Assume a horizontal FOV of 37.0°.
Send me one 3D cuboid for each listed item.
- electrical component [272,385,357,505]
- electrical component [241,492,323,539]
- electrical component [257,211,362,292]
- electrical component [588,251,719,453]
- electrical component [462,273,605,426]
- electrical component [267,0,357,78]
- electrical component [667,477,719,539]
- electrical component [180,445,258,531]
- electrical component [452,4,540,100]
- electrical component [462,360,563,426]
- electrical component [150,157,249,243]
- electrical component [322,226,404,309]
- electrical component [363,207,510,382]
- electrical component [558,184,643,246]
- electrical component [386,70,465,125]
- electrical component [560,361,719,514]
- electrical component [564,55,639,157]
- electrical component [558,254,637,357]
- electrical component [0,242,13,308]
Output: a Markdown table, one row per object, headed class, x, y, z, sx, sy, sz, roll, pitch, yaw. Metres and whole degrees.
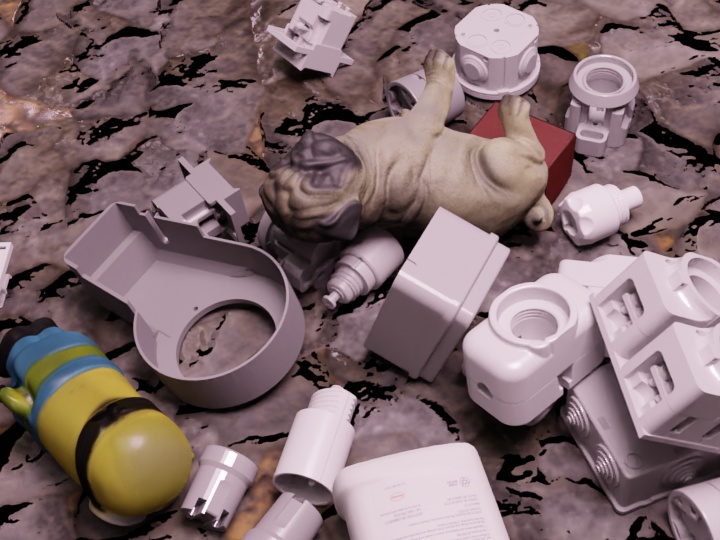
| class | x | y | z | sx | sy | sz | roll | pitch | yaw |
| --- | --- | --- | --- | --- | --- | --- | --- | --- | --- |
| electrical component | -0.027 | 0.115 | 0.740 | 0.043 | 0.043 | 0.081 | 10 | 53 | 13 |
| electrical component | -0.051 | 0.174 | 0.700 | 0.040 | 0.040 | 0.046 | 24 | 52 | 22 |
| electrical component | -0.043 | -0.027 | 0.844 | 0.057 | 0.058 | 0.078 | 33 | 61 | 24 |
| electrical component | 0.249 | 0.060 | 0.686 | 0.186 | 0.060 | 0.105 | 14 | 45 | -29 |
| electrical component | 0.116 | 0.048 | 0.712 | 0.095 | 0.059 | 0.054 | -34 | 47 | -23 |
| electrical component | -0.039 | -0.216 | 0.978 | 0.042 | 0.063 | 0.081 | 40 | 24 | 30 |
| electrical component | 0.229 | 0.158 | 0.677 | 0.047 | 0.055 | 0.055 | -16 | 52 | -12 |
| electrical component | -0.096 | 0.147 | 0.725 | 0.040 | 0.040 | 0.046 | 15 | 60 | 16 |
| electrical component | 0.122 | -0.195 | 0.963 | 0.080 | 0.051 | 0.080 | -3 | 52 | 3 |
| electrical component | 0.105 | 0.075 | 0.762 | 0.065 | 0.044 | 0.044 | 33 | 61 | 32 |
| electrical component | -0.132 | -0.050 | 0.880 | 0.064 | 0.042 | 0.081 | -34 | 56 | -18 |
| electrical component | 0.000 | 0.000 | 0.829 | 0.040 | 0.040 | 0.078 | 30 | 60 | 25 |
| electrical component | 0.053 | 0.020 | 0.760 | 0.057 | 0.113 | 0.078 | 30 | 59 | 5 |
| electrical component | 0.192 | -0.048 | 0.847 | 0.062 | 0.043 | 0.043 | -21 | 53 | -13 |
| electrical component | 0.058 | -0.146 | 0.930 | 0.047 | 0.055 | 0.055 | -29 | 55 | -21 |
| electrical component | 0.195 | 0.103 | 0.726 | 0.100 | 0.048 | 0.099 | -19 | 52 | -9 |
| electrical component | 0.205 | -0.144 | 0.912 | 0.058 | 0.057 | 0.078 | 14 | 55 | 16 |
| electrical component | 0.187 | 0.027 | 0.781 | 0.089 | 0.050 | 0.055 | 6 | 49 | 13 |
| electrical component | -0.311 | 0.037 | 0.815 | 0.079 | 0.063 | 0.121 | -1 | 52 | 5 |
